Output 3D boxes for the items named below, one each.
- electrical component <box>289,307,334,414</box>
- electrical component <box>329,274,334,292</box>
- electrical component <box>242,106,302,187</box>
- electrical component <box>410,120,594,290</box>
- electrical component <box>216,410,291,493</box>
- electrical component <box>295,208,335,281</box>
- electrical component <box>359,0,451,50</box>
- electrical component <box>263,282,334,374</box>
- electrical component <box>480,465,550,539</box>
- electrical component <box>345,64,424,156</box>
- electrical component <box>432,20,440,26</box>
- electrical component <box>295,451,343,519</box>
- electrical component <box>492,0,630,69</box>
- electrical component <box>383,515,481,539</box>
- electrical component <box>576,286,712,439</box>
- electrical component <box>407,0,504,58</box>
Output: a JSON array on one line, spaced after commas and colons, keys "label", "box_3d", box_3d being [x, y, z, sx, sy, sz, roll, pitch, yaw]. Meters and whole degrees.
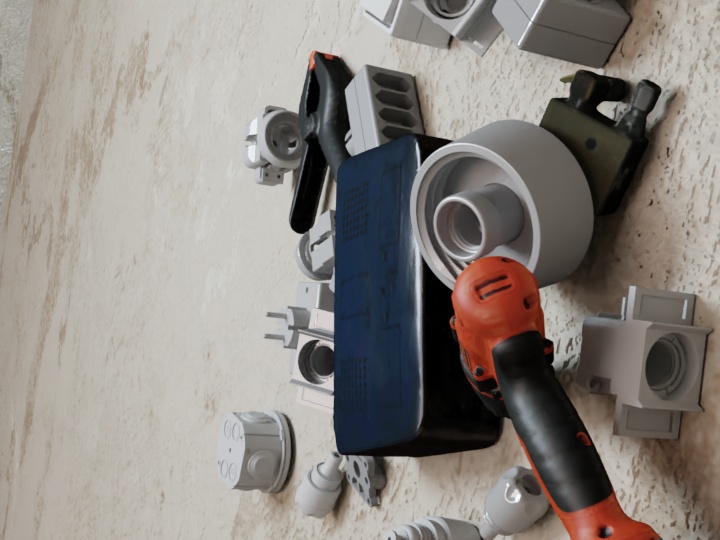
[{"label": "electrical component", "box_3d": [-0.021, 0.074, 0.890, 0.042, 0.064, 0.081, 14, 97, 28]}, {"label": "electrical component", "box_3d": [0.000, 0.000, 0.901, 0.040, 0.040, 0.046, 40, 113, 58]}, {"label": "electrical component", "box_3d": [-0.081, -0.126, 1.063, 0.057, 0.058, 0.078, 170, 106, -64]}, {"label": "electrical component", "box_3d": [0.079, -0.032, 0.651, 0.108, 0.060, 0.108, 20, 120, 39]}, {"label": "electrical component", "box_3d": [-0.103, 0.175, 1.040, 0.080, 0.051, 0.080, -22, 64, 59]}, {"label": "electrical component", "box_3d": [-0.025, -0.019, 0.947, 0.055, 0.048, 0.066, -33, 56, 47]}, {"label": "electrical component", "box_3d": [0.046, -0.231, 0.844, 0.061, 0.061, 0.096, 51, 128, 54]}, {"label": "electrical component", "box_3d": [-0.050, 0.051, 0.942, 0.047, 0.076, 0.083, 0, 83, 62]}, {"label": "electrical component", "box_3d": [0.096, 0.154, 0.690, 0.061, 0.035, 0.035, -60, 36, 41]}, {"label": "electrical component", "box_3d": [0.012, -0.112, 0.894, 0.076, 0.047, 0.083, -45, 46, 49]}, {"label": "electrical component", "box_3d": [0.087, -0.200, 0.775, 0.065, 0.047, 0.076, -62, 34, 35]}, {"label": "electrical component", "box_3d": [-0.031, 0.181, 0.922, 0.061, 0.035, 0.035, -65, 33, 25]}, {"label": "electrical component", "box_3d": [0.132, -0.173, 0.662, 0.076, 0.066, 0.047, -63, 34, 34]}, {"label": "electrical component", "box_3d": [0.048, 0.187, 0.732, 0.040, 0.078, 0.040, -23, 58, 43]}, {"label": "electrical component", "box_3d": [0.155, 0.050, 0.596, 0.064, 0.042, 0.081, -175, 92, -66]}, {"label": "electrical component", "box_3d": [0.089, -0.211, 0.710, 0.079, 0.063, 0.121, 40, 102, 10]}]
